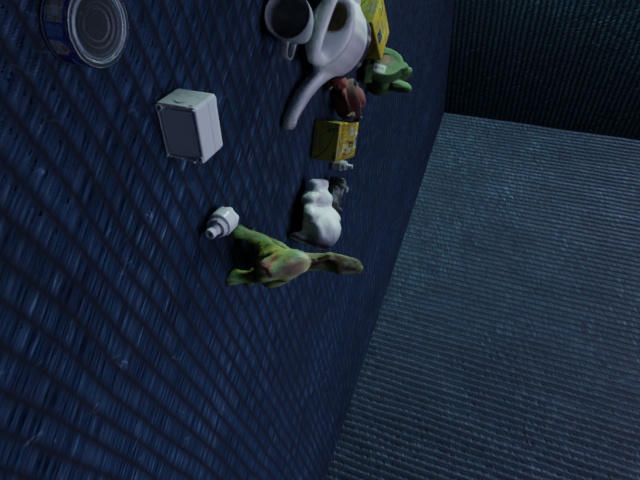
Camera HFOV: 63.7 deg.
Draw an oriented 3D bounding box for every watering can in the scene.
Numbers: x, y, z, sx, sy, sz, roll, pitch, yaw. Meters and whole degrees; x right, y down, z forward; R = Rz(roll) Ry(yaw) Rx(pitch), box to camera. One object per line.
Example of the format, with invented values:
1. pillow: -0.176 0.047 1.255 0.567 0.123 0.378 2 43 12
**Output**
1. watering can: 0.017 -0.393 1.095 0.345 0.104 0.225 -68 166 11

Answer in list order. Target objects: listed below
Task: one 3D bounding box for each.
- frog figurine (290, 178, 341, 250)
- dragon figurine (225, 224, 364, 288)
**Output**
1. frog figurine: 0.004 -0.062 1.241 0.136 0.124 0.159 16 98 -54
2. dragon figurine: -0.035 0.050 0.995 0.409 0.243 0.122 12 86 -71
